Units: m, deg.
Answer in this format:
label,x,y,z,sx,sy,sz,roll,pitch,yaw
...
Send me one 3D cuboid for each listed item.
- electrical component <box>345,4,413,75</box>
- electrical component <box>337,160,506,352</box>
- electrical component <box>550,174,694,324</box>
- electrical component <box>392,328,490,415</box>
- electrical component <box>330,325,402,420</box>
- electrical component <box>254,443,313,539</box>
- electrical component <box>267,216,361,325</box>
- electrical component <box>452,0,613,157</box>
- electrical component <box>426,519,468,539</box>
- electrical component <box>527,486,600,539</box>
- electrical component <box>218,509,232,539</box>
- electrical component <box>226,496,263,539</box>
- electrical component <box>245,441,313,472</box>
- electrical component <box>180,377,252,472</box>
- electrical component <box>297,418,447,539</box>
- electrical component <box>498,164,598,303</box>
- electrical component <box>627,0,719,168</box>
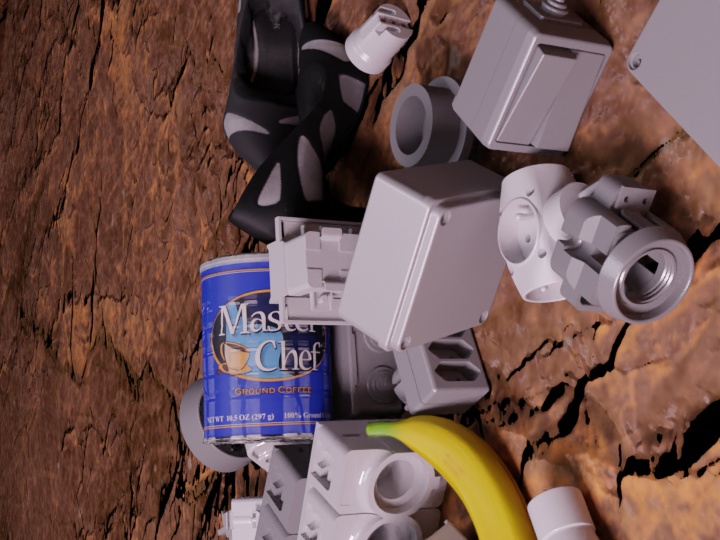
label,x,y,z,sx,sy,sz,roll,pitch,yaw
electrical component,0.016,-0.188,0.875,0.046,0.040,0.040,-40,53,46
electrical component,0.049,-0.012,0.716,0.056,0.109,0.108,32,118,32
electrical component,0.147,-0.006,0.596,0.057,0.058,0.078,51,131,55
electrical component,0.048,0.076,0.783,0.076,0.047,0.065,-52,44,47
electrical component,-0.007,0.079,0.884,0.100,0.048,0.099,-24,67,59
electrical component,-0.033,0.222,0.877,0.062,0.089,0.150,40,122,56
electrical component,0.000,0.000,0.801,0.063,0.121,0.078,-20,70,57
electrical component,0.110,-0.123,0.669,0.061,0.062,0.096,59,138,46
electrical component,0.050,0.223,0.735,0.061,0.096,0.061,45,132,19
electrical component,0.125,0.163,0.641,0.044,0.044,0.065,120,147,-40
electrical component,-0.105,0.262,1.060,0.081,0.042,0.063,-41,56,54
electrical component,-0.084,0.267,0.983,0.079,0.063,0.121,35,-128,-75
electrical component,-0.066,0.140,0.942,0.095,0.054,0.059,54,-166,-55
electrical component,-0.129,0.147,1.061,0.064,0.099,0.099,-32,60,50
electrical component,0.008,0.193,0.803,0.062,0.089,0.150,31,115,59
electrical component,0.124,-0.029,0.653,0.079,0.044,0.077,-36,56,56
electrical component,0.196,-0.111,0.513,0.108,0.056,0.108,-66,35,35
